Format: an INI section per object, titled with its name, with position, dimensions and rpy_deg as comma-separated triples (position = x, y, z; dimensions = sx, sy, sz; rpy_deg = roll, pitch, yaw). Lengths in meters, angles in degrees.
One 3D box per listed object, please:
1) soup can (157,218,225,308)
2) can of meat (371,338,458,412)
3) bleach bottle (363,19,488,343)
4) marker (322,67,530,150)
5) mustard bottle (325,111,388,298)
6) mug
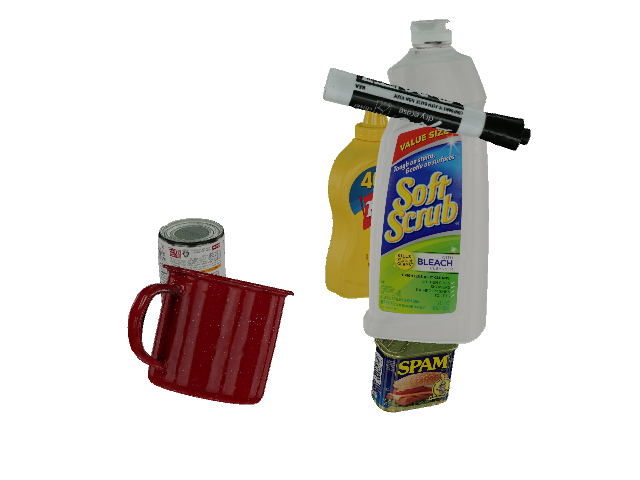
[soup can]
position = -0.131, 0.036, 1.095
dimensions = 0.068, 0.102, 0.068
rpy_deg = 0, 23, 0
[can of meat]
position = 0.115, 0.161, 1.326
dimensions = 0.102, 0.084, 0.057
rpy_deg = -6, 27, -21
[bleach bottle]
position = 0.082, -0.047, 0.848
dimensions = 0.103, 0.251, 0.068
rpy_deg = 3, 15, 21
[marker]
position = 0.062, -0.074, 0.611
dimensions = 0.121, 0.020, 0.020
rpy_deg = 14, -1, -4
[mustard bottle]
position = 0.053, -0.042, 1.075
dimensions = 0.096, 0.192, 0.058
rpy_deg = -8, 18, -29
[mug]
position = -0.080, 0.063, 0.728
dimensions = 0.117, 0.081, 0.093
rpy_deg = 15, -4, -44
